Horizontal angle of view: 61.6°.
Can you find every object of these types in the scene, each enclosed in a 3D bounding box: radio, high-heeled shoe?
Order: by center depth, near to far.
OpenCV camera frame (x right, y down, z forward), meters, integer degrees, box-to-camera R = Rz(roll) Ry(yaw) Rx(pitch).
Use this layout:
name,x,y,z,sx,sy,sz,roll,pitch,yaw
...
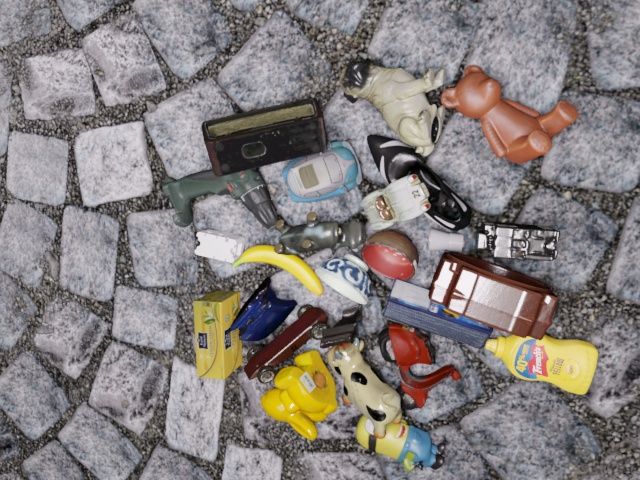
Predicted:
name,x,y,z,sx,sy,sz,roll,pitch,yaw
high-heeled shoe,0.172,-0.108,0.982,0.249,0.145,0.086,39,105,4
radio,-0.103,-0.195,1.011,0.230,0.131,0.073,-15,121,-3

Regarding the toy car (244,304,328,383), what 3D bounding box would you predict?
name,x,y,z,sx,sy,sz,roll,pitch,yaw
toy car,-0.067,0.214,1.097,0.202,0.089,0.053,-41,125,-6

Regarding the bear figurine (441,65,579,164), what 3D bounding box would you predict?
name,x,y,z,sx,sy,sz,roll,pitch,yaw
bear figurine,0.322,-0.231,0.939,0.120,0.132,0.196,-42,91,-17

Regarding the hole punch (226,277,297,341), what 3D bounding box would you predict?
name,x,y,z,sx,sy,sz,roll,pitch,yaw
hole punch,-0.118,0.154,1.118,0.092,0.116,0.142,43,107,-3

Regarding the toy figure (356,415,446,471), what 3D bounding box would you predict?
name,x,y,z,sx,sy,sz,roll,pitch,yaw
toy figure,0.161,0.413,1.098,0.180,0.082,0.089,24,101,8

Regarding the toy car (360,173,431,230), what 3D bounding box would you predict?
name,x,y,z,sx,sy,sz,roll,pitch,yaw
toy car,0.136,-0.066,0.985,0.056,0.202,0.073,-25,91,-22

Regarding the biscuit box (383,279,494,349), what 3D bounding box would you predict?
name,x,y,z,sx,sy,sz,roll,pitch,yaw
biscuit box,0.228,0.143,1.034,0.203,0.059,0.062,19,138,8

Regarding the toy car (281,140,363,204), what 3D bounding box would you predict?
name,x,y,z,sx,sy,sz,roll,pitch,yaw
toy car,-0.005,-0.130,1.048,0.162,0.103,0.109,-17,93,14

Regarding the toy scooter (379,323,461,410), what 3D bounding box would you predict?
name,x,y,z,sx,sy,sz,roll,pitch,yaw
toy scooter,0.200,0.243,1.065,0.135,0.075,0.183,-16,97,17

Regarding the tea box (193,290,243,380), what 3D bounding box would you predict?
name,x,y,z,sx,sy,sz,roll,pitch,yaw
tea box,-0.218,0.201,1.156,0.068,0.098,0.169,2,101,15

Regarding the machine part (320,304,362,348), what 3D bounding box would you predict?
name,x,y,z,sx,sy,sz,roll,pitch,yaw
machine part,0.049,0.172,1.060,0.084,0.139,0.039,-24,96,25

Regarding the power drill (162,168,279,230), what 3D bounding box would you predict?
name,x,y,z,sx,sy,sz,roll,pitch,yaw
power drill,-0.214,-0.096,1.120,0.207,0.086,0.232,-22,91,21

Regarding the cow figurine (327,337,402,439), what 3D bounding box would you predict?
name,x,y,z,sx,sy,sz,roll,pitch,yaw
cow figurine,0.083,0.282,1.073,0.195,0.085,0.127,42,144,35

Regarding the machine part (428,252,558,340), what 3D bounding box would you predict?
name,x,y,z,sx,sy,sz,roll,pitch,yaw
machine part,0.300,0.090,0.948,0.201,0.201,0.087,20,100,12

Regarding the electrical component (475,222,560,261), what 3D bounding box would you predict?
name,x,y,z,sx,sy,sz,roll,pitch,yaw
electrical component,0.350,0.001,0.968,0.134,0.115,0.058,4,95,14

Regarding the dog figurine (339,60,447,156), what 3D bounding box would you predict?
name,x,y,z,sx,sy,sz,roll,pitch,yaw
dog figurine,0.128,-0.249,1.009,0.191,0.121,0.172,8,98,28

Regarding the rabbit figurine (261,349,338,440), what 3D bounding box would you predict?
name,x,y,z,sx,sy,sz,roll,pitch,yaw
rabbit figurine,-0.047,0.334,1.139,0.173,0.122,0.162,-35,98,31

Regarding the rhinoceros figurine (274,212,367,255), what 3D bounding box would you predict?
name,x,y,z,sx,sy,sz,roll,pitch,yaw
rhinoceros figurine,-0.002,-0.003,1.065,0.190,0.112,0.073,-8,68,28
